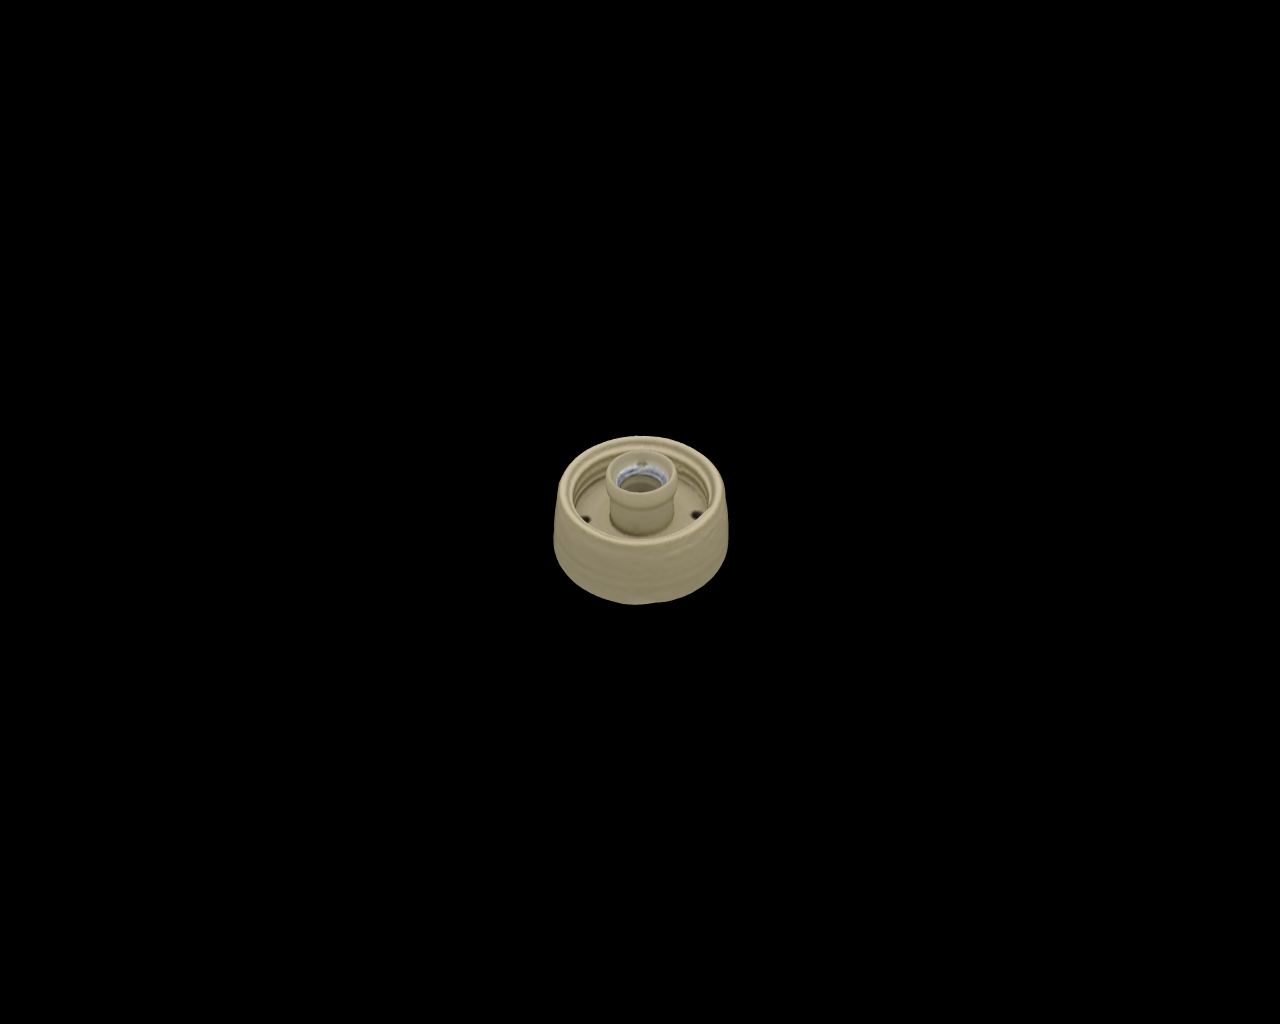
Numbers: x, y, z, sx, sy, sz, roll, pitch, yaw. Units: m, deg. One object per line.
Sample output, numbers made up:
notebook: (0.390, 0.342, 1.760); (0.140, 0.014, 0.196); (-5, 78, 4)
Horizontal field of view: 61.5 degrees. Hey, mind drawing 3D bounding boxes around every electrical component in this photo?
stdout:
electrical component: (0.001, -0.003, 0.650); (0.108, 0.060, 0.108); (0, 43, 0)
